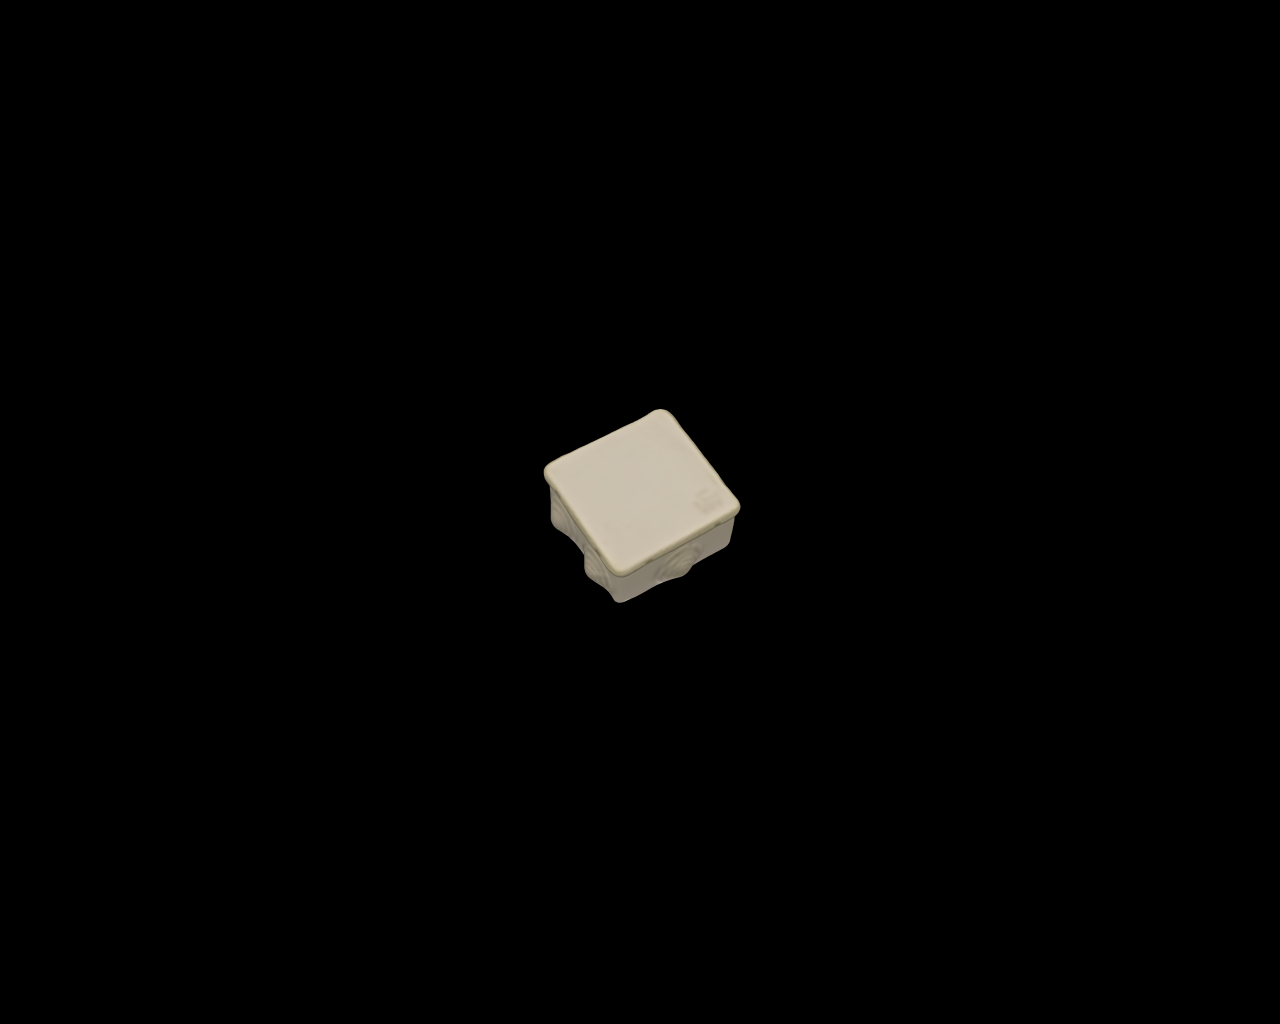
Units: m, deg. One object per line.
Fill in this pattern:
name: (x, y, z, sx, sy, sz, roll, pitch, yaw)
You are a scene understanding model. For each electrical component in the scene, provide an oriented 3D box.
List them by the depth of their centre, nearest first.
electrical component: (0.001, -0.003, 0.650, 0.100, 0.100, 0.048, -28, -28, -16)
